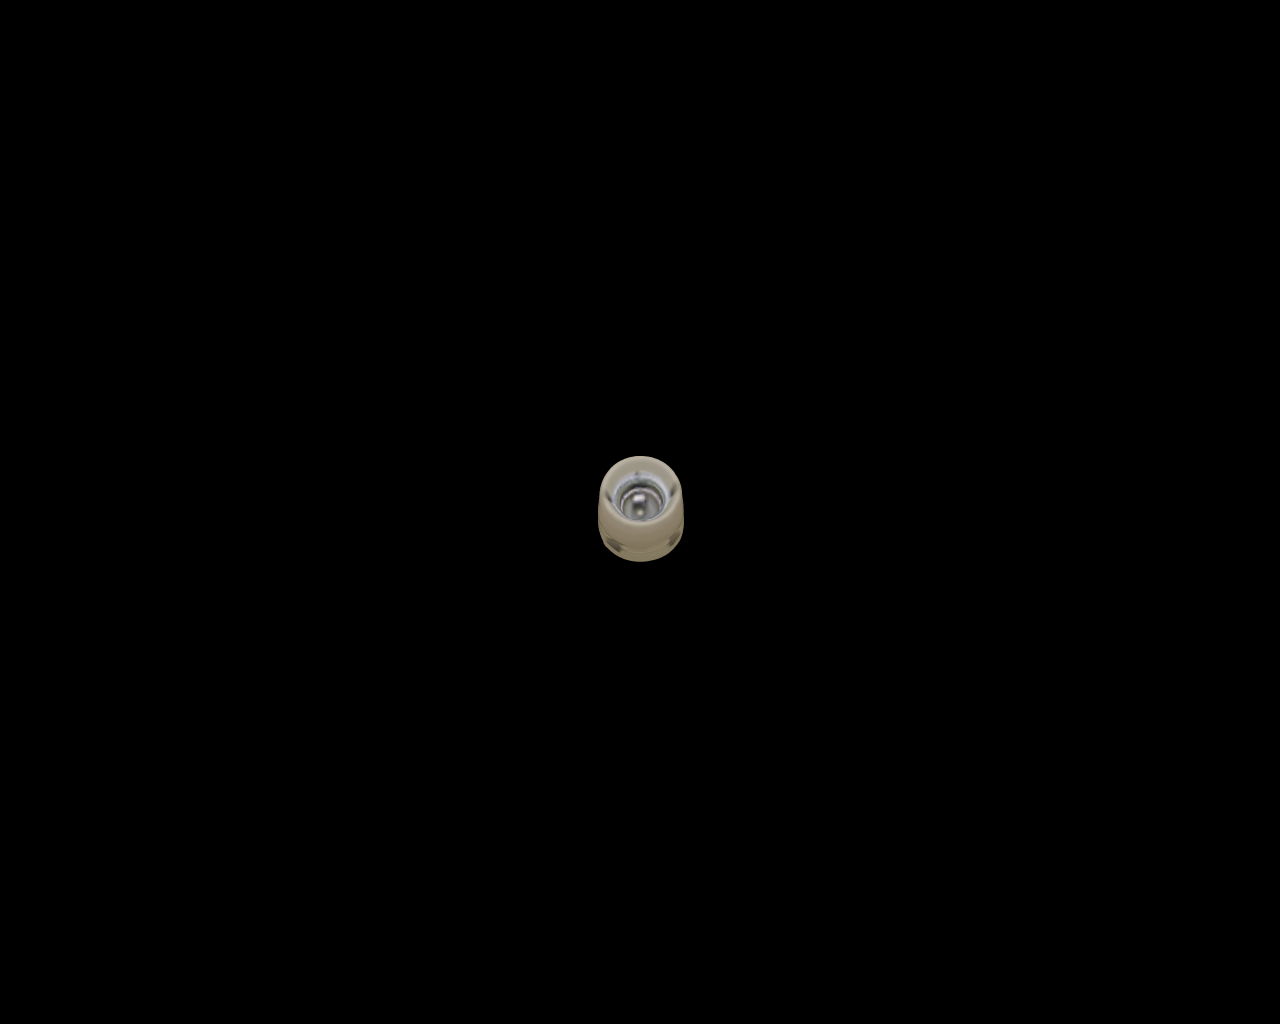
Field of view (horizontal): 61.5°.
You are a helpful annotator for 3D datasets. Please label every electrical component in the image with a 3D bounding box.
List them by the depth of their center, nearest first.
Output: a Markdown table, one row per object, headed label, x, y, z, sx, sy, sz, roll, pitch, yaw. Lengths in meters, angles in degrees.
| label | x | y | z | sx | sy | sz | roll | pitch | yaw |
| --- | --- | --- | --- | --- | --- | --- | --- | --- | --- |
| electrical component | 0.001 | -0.003 | 0.650 | 0.055 | 0.055 | 0.047 | 0 | -27 | 0 |
